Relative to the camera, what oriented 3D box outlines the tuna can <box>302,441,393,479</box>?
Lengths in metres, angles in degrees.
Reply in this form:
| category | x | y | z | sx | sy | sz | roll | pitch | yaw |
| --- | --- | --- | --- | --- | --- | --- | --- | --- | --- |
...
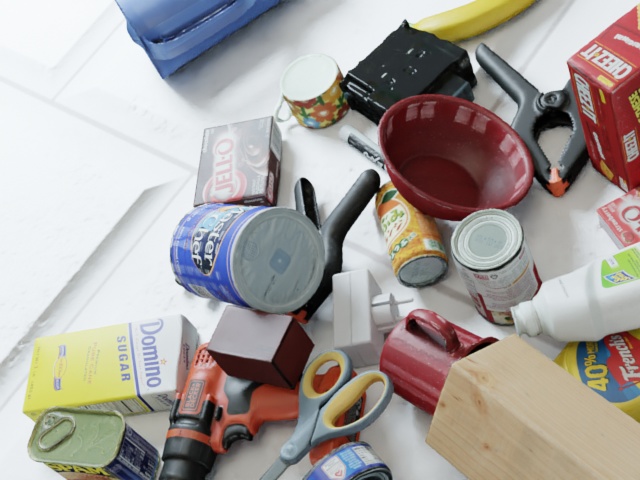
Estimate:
| category | x | y | z | sx | sy | sz | roll | pitch | yaw |
| --- | --- | --- | --- | --- | --- | --- | --- | --- | --- |
| tuna can | 0.021 | 0.218 | 0.929 | 0.086 | 0.086 | 0.034 | -40 | 54 | -6 |

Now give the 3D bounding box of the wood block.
| category | x | y | z | sx | sy | sz | roll | pitch | yaw |
| --- | --- | --- | --- | --- | --- | --- | --- | --- | --- |
| wood block | 0.196 | 0.178 | 0.850 | 0.090 | 0.090 | 0.206 | -19 | 44 | -41 |

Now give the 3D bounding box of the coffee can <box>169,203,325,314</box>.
| category | x | y | z | sx | sy | sz | roll | pitch | yaw |
| --- | --- | --- | --- | --- | --- | --- | --- | --- | --- |
| coffee can | -0.075 | 0.016 | 1.066 | 0.102 | 0.102 | 0.141 | -55 | 28 | -17 |

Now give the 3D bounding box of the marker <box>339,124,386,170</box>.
| category | x | y | z | sx | sy | sz | roll | pitch | yaw |
| --- | --- | --- | --- | --- | --- | --- | --- | --- | --- |
| marker | 0.065 | -0.092 | 1.164 | 0.020 | 0.020 | 0.121 | -43 | 52 | -8 |

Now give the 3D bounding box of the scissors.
| category | x | y | z | sx | sy | sz | roll | pitch | yaw |
| --- | --- | --- | --- | --- | --- | --- | --- | --- | --- |
| scissors | -0.027 | 0.171 | 0.952 | 0.202 | 0.016 | 0.096 | -35 | 48 | 0 |

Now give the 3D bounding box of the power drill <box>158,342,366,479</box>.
| category | x | y | z | sx | sy | sz | roll | pitch | yaw |
| --- | --- | --- | --- | --- | --- | --- | --- | --- | --- |
| power drill | -0.059 | 0.182 | 1.005 | 0.188 | 0.057 | 0.184 | -1 | 58 | 23 |

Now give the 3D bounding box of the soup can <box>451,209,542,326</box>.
| category | x | y | z | sx | sy | sz | roll | pitch | yaw |
| --- | --- | --- | --- | --- | --- | --- | --- | --- | --- |
| soup can | 0.165 | 0.026 | 0.987 | 0.069 | 0.102 | 0.068 | -12 | 54 | 16 |

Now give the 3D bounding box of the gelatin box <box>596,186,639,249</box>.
| category | x | y | z | sx | sy | sz | roll | pitch | yaw |
| --- | --- | --- | --- | --- | --- | --- | --- | --- | --- |
| gelatin box | 0.313 | -0.010 | 0.993 | 0.073 | 0.030 | 0.089 | -29 | 51 | 3 |

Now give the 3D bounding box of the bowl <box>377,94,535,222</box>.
| category | x | y | z | sx | sy | sz | roll | pitch | yaw |
| --- | --- | --- | --- | --- | --- | --- | --- | --- | --- |
| bowl | 0.128 | -0.071 | 1.062 | 0.162 | 0.055 | 0.162 | 9 | 49 | -10 |

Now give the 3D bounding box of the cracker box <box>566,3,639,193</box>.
| category | x | y | z | sx | sy | sz | roll | pitch | yaw |
| --- | --- | --- | --- | --- | --- | --- | --- | --- | --- |
| cracker box | 0.342 | -0.164 | 1.001 | 0.213 | 0.164 | 0.072 | -38 | 49 | -5 |

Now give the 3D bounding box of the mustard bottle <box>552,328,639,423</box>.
| category | x | y | z | sx | sy | sz | roll | pitch | yaw |
| --- | --- | --- | --- | --- | --- | --- | --- | --- | --- |
| mustard bottle | 0.265 | 0.113 | 0.911 | 0.192 | 0.058 | 0.096 | -11 | 46 | 17 |

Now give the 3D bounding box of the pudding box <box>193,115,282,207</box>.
| category | x | y | z | sx | sy | sz | roll | pitch | yaw |
| --- | --- | --- | --- | --- | --- | --- | --- | --- | --- |
| pudding box | -0.092 | -0.081 | 1.212 | 0.090 | 0.039 | 0.113 | -8 | 55 | 19 |

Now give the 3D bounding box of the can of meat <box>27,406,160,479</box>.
| category | x | y | z | sx | sy | sz | roll | pitch | yaw |
| --- | --- | --- | --- | --- | --- | --- | --- | --- | --- |
| can of meat | -0.218 | 0.207 | 1.040 | 0.102 | 0.084 | 0.057 | 0 | 58 | 23 |

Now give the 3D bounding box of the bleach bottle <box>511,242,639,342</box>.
| category | x | y | z | sx | sy | sz | roll | pitch | yaw |
| --- | --- | --- | --- | --- | --- | --- | --- | --- | --- |
| bleach bottle | 0.288 | 0.033 | 0.918 | 0.251 | 0.068 | 0.102 | -17 | 19 | 7 |

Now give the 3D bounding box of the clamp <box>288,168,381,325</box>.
| category | x | y | z | sx | sy | sz | roll | pitch | yaw |
| --- | --- | --- | --- | --- | --- | --- | --- | --- | --- |
| clamp | -0.007 | 0.001 | 1.110 | 0.120 | 0.039 | 0.171 | 6 | 68 | 57 |

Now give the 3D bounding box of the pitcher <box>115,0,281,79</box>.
| category | x | y | z | sx | sy | sz | roll | pitch | yaw |
| --- | --- | --- | --- | --- | --- | --- | --- | --- | --- |
| pitcher | -0.130 | -0.312 | 1.333 | 0.243 | 0.145 | 0.149 | -31 | 80 | -3 |

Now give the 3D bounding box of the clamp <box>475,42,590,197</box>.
| category | x | y | z | sx | sy | sz | roll | pitch | yaw |
| --- | --- | --- | --- | --- | --- | --- | --- | --- | --- |
| clamp | 0.252 | -0.142 | 1.106 | 0.165 | 0.036 | 0.210 | -13 | 56 | 16 |

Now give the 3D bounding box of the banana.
| category | x | y | z | sx | sy | sz | roll | pitch | yaw |
| --- | --- | --- | --- | --- | --- | --- | --- | --- | --- |
| banana | 0.189 | -0.270 | 1.221 | 0.198 | 0.037 | 0.069 | -21 | 53 | 10 |

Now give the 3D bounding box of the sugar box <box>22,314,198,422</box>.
| category | x | y | z | sx | sy | sz | roll | pitch | yaw |
| --- | --- | --- | --- | --- | --- | --- | --- | --- | --- |
| sugar box | -0.218 | 0.137 | 1.114 | 0.176 | 0.048 | 0.093 | -12 | 53 | 17 |

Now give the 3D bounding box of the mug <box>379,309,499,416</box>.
| category | x | y | z | sx | sy | sz | roll | pitch | yaw |
| --- | --- | --- | --- | --- | --- | --- | --- | --- | --- |
| mug | 0.105 | 0.106 | 0.953 | 0.082 | 0.117 | 0.093 | 26 | 59 | 40 |

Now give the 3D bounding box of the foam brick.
| category | x | y | z | sx | sy | sz | roll | pitch | yaw |
| --- | --- | --- | --- | --- | --- | --- | --- | --- | --- |
| foam brick | -0.056 | 0.100 | 0.996 | 0.078 | 0.051 | 0.053 | 8 | 58 | 32 |
